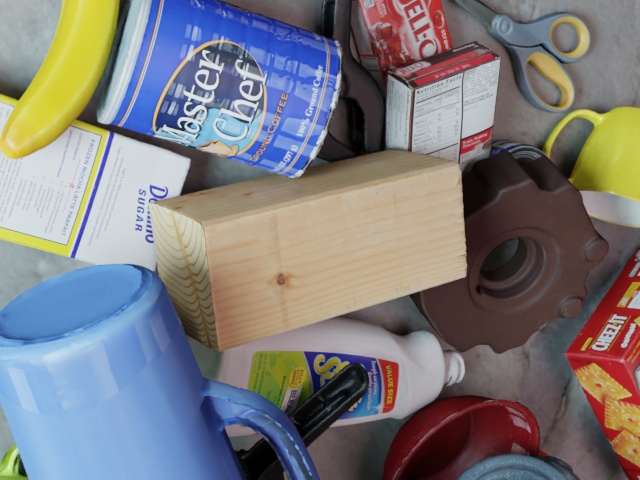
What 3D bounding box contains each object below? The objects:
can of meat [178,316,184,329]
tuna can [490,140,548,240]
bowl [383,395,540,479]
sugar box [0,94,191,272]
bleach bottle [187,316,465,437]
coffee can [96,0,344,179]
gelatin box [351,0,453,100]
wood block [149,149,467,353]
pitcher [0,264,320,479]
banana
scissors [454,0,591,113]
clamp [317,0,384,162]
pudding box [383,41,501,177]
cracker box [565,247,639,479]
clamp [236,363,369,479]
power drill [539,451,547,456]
[{"bbox_3d":[-0.146,0.074,0.737,0.083,0.102,0.057,-22,112,-23],"label":"can of meat"},{"bbox_3d":[0.166,-0.044,0.936,0.086,0.034,0.086,-7,105,-29],"label":"tuna can"},{"bbox_3d":[0.112,0.192,0.930,0.161,0.055,0.162,-15,125,-23],"label":"bowl"},{"bbox_3d":[-0.183,-0.040,0.722,0.175,0.048,0.093,19,90,-36],"label":"sugar box"},{"bbox_3d":[0.014,0.101,0.859,0.250,0.068,0.103,1,112,-33],"label":"bleach bottle"},{"bbox_3d":[-0.069,-0.109,0.722,0.140,0.103,0.103,16,93,-19],"label":"coffee can"},{"bbox_3d":[0.065,-0.165,0.850,0.073,0.030,0.089,-27,114,-23],"label":"gelatin box"},{"bbox_3d":[-0.005,0.001,0.761,0.205,0.090,0.091,-14,108,-29],"label":"wood block"},{"bbox_3d":[-0.101,0.138,0.647,0.149,0.145,0.243,-34,119,-37],"label":"pitcher"},{"bbox_3d":[-0.164,-0.140,0.693,0.069,0.037,0.198,15,73,-39],"label":"banana"},{"bbox_3d":[0.170,-0.193,0.915,0.201,0.016,0.096,45,76,-30],"label":"scissors"},{"bbox_3d":[0.007,-0.129,0.816,0.120,0.039,0.171,-39,120,-1],"label":"clamp"},{"bbox_3d":[0.096,-0.095,0.860,0.089,0.039,0.113,-21,131,-25],"label":"pudding box"},{"bbox_3d":[0.337,0.135,1.041,0.164,0.072,0.213,-48,121,-30],"label":"cracker box"},{"bbox_3d":[-0.052,0.172,0.801,0.164,0.036,0.210,-8,133,-26],"label":"clamp"},{"bbox_3d":[0.236,0.286,1.038,0.184,0.057,0.187,-49,120,-16],"label":"power drill"}]
